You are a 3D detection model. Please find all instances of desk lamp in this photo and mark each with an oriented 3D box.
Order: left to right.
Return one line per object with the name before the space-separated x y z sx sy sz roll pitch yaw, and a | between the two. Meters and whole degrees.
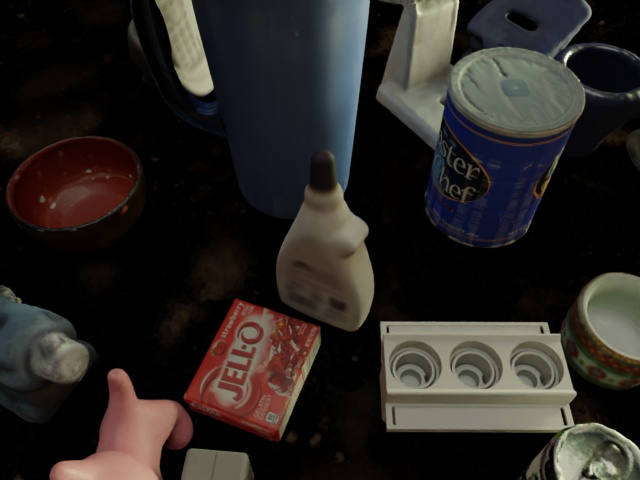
desk lamp | 0.115 -0.230 0.562 0.118 0.214 0.202 -28 58 -20

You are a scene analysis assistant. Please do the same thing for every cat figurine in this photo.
cat figurine | -0.121 0.140 0.340 0.067 0.118 0.127 -4 53 -3

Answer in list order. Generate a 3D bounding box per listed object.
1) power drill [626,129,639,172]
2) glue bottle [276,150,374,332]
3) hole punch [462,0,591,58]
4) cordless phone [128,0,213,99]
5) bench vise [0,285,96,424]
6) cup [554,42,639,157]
power drill | 0.361 -0.145 0.501 0.229 0.208 0.075 -3 53 -2
glue bottle | 0.004 0.001 0.411 0.078 0.173 0.037 22 56 16
hole punch | 0.228 -0.231 0.640 0.101 0.091 0.108 -32 59 -22
cordless phone | -0.144 -0.257 0.600 0.094 0.185 0.148 15 54 12
bench vise | -0.244 0.020 0.367 0.207 0.220 0.121 5 53 4
cup | 0.272 -0.124 0.556 0.117 0.095 0.092 28 58 20
